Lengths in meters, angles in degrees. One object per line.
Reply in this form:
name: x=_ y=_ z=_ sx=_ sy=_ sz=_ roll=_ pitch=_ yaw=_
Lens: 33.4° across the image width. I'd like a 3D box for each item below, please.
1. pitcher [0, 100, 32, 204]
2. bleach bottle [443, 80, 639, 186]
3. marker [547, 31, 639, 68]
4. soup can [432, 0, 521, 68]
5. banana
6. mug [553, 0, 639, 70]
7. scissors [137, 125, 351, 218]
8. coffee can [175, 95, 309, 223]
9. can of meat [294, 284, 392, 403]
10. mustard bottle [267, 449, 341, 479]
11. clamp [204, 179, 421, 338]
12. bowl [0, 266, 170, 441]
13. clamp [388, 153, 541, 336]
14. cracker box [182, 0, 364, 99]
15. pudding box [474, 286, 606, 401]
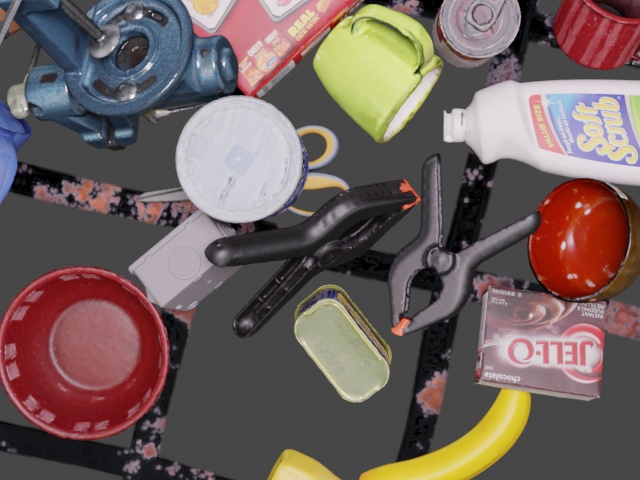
pitcher: x=-0.371 y=-0.031 z=0.959 sx=0.145 sy=0.149 sz=0.243 roll=32 pitch=97 yaw=-12
bleach bottle: x=0.238 y=-0.094 z=0.970 sx=0.251 sy=0.068 sz=0.102 roll=1 pitch=92 yaw=4
marker: x=0.269 y=-0.175 z=0.985 sx=0.121 sy=0.020 sz=0.020 roll=13 pitch=94 yaw=1
soup can: x=0.136 y=-0.190 z=0.947 sx=0.068 sy=0.102 sz=0.068 roll=0 pitch=94 yaw=2
banana: x=0.130 y=0.193 z=1.007 sx=0.198 sy=0.037 sz=0.070 roll=-39 pitch=62 yaw=1
mug: x=0.264 y=-0.197 z=0.937 sx=0.117 sy=0.081 sz=0.093 roll=39 pitch=67 yaw=13
scissors: x=-0.067 y=-0.069 z=1.005 sx=0.202 sy=0.016 sz=0.096 roll=9 pitch=92 yaw=2
coffee can: x=-0.063 y=-0.067 z=0.925 sx=0.103 sy=0.140 sz=0.103 roll=0 pitch=92 yaw=2
can of meat: x=0.021 y=0.095 z=0.978 sx=0.057 sy=0.084 sz=0.102 roll=-38 pitch=92 yaw=4
mustard bottle: x=0.033 y=0.277 z=1.000 sx=0.191 sy=0.058 sz=0.096 roll=26 pitch=109 yaw=-1
clamp: x=-0.006 y=0.001 z=0.954 sx=0.210 sy=0.164 sz=0.036 roll=-33 pitch=64 yaw=-4
bowl: x=-0.217 y=0.102 z=1.001 sx=0.162 sy=0.055 sz=0.162 roll=0 pitch=94 yaw=2
clamp: x=0.125 y=0.018 z=0.987 sx=0.120 sy=0.039 sz=0.171 roll=23 pitch=98 yaw=21
cracker box: x=-0.074 y=-0.257 z=0.966 sx=0.164 sy=0.072 sz=0.213 roll=-43 pitch=90 yaw=3
pudding box: x=0.203 y=0.096 z=0.982 sx=0.113 sy=0.039 sz=0.090 roll=7 pitch=74 yaw=3
